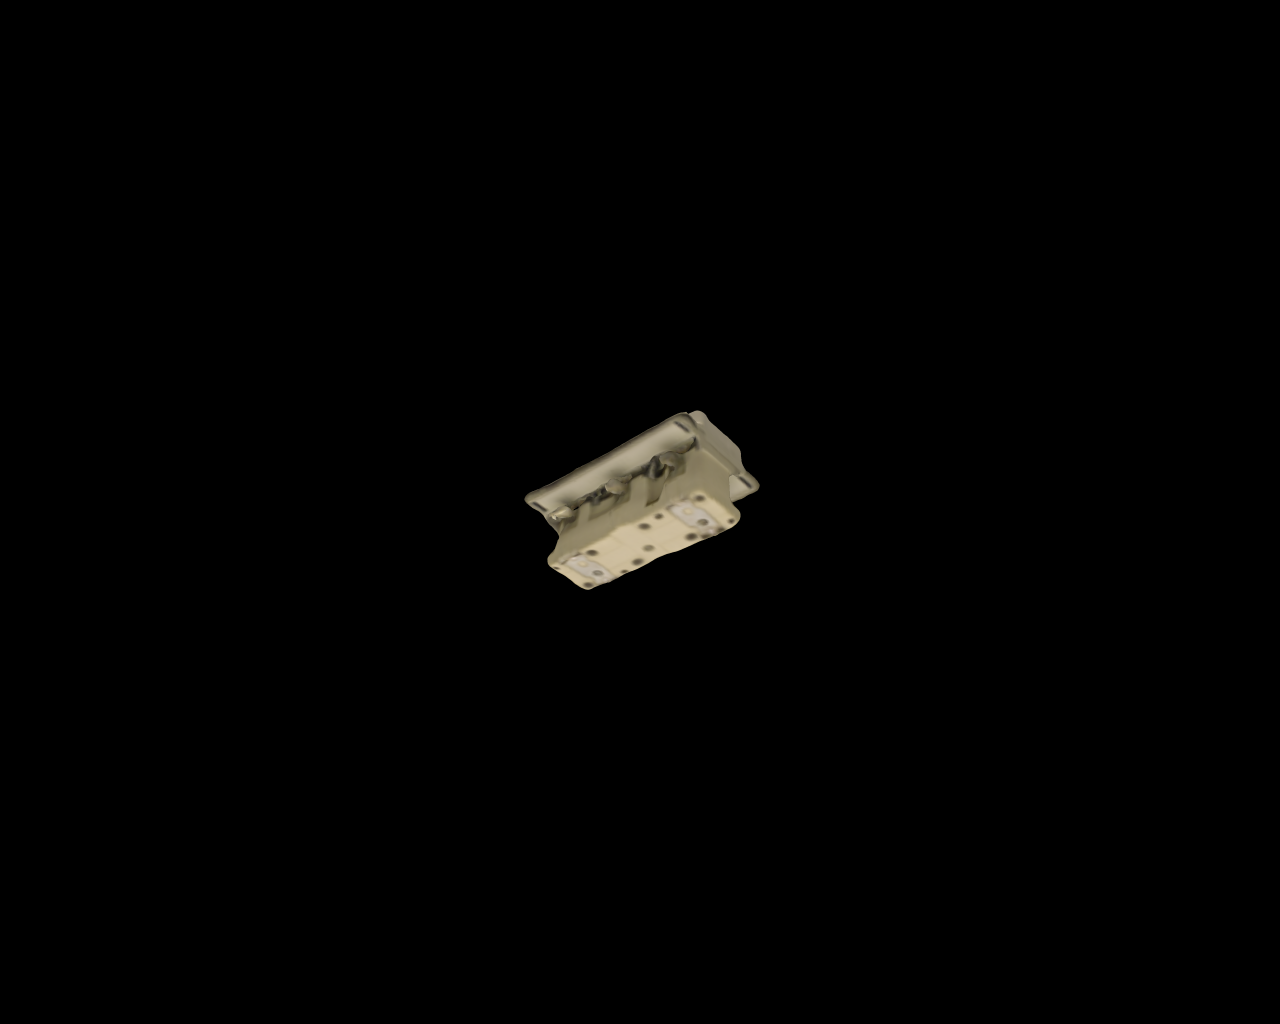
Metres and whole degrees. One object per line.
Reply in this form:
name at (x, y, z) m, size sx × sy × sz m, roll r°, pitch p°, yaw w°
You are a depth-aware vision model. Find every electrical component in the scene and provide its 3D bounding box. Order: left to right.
electrical component at (0.001, -0.003, 0.650) m, size 0.121 × 0.063 × 0.078 m, roll -25°, pitch -45°, yaw 28°
